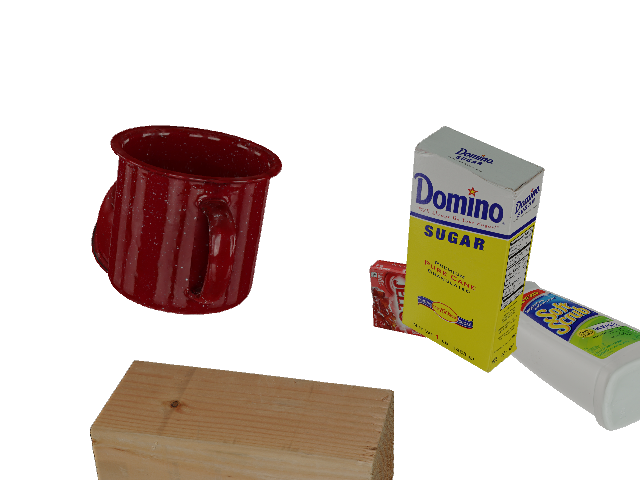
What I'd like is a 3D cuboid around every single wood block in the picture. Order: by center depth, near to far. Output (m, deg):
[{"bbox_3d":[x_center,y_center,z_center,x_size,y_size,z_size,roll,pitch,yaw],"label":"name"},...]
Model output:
[{"bbox_3d":[-0.053,0.159,0.796,0.206,0.090,0.090,5,31,13],"label":"wood block"}]

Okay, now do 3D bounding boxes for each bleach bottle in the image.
[{"bbox_3d":[0.223,0.093,1.046,0.102,0.068,0.251,-17,26,-28],"label":"bleach bottle"}]

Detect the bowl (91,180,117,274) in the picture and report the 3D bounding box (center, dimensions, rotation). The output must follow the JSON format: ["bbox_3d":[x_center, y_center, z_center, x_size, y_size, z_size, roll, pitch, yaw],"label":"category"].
[{"bbox_3d":[-0.151,-0.032,1.035,0.162,0.162,0.055,0,-44,13],"label":"bowl"}]

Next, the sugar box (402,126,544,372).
[{"bbox_3d":[0.113,0.009,0.827,0.093,0.176,0.048,28,47,33],"label":"sugar box"}]

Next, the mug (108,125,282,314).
[{"bbox_3d":[-0.068,-0.007,0.579,0.093,0.081,0.117,1,22,-25],"label":"mug"}]

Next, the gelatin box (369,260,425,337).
[{"bbox_3d":[0.102,0.072,1.340,0.073,0.089,0.030,10,31,27],"label":"gelatin box"}]
